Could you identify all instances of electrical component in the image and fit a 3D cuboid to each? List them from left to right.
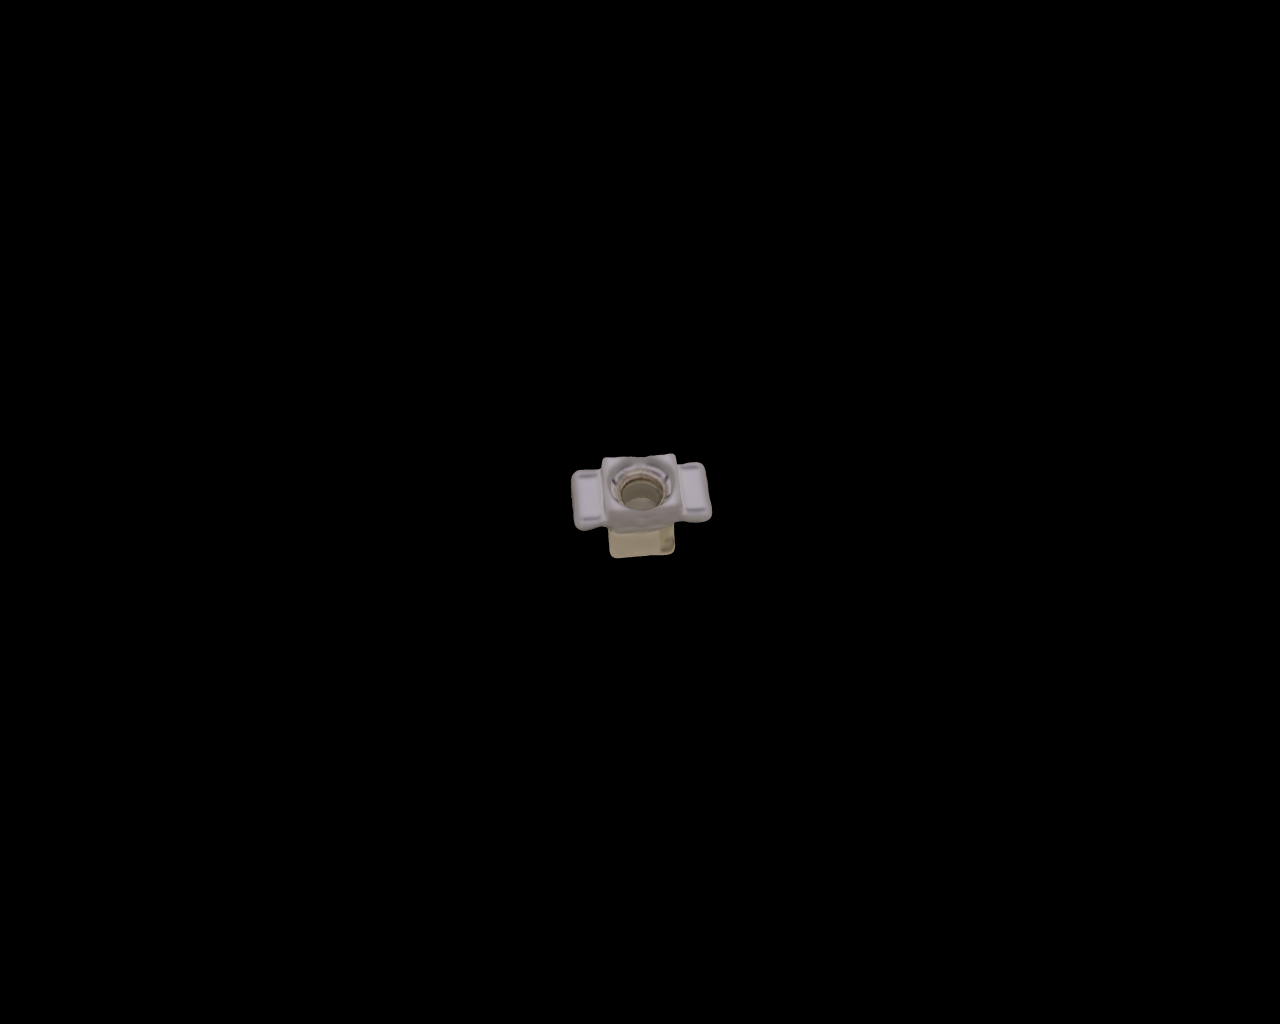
[{"bbox_3d":[0.001,-0.003,0.650,0.081,0.042,0.063,-3,-34,-2],"label":"electrical component"}]
